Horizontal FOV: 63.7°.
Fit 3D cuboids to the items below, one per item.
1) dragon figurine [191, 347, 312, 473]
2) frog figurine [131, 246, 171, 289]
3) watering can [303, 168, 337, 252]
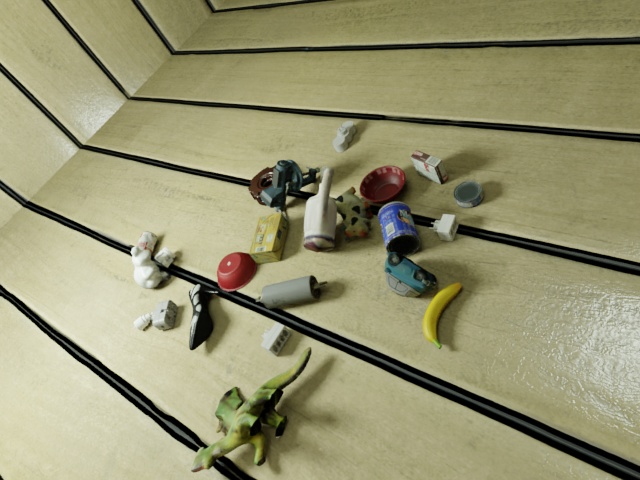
[{"bbox_3d":[-0.197,0.451,1.401,0.242,0.120,0.418,1,44,41],"label":"dragon figurine"},{"bbox_3d":[-0.659,0.106,1.927,0.123,0.156,0.139,-43,44,-7],"label":"frog figurine"},{"bbox_3d":[0.005,-0.082,1.628,0.104,0.343,0.227,5,76,-2],"label":"watering can"}]
